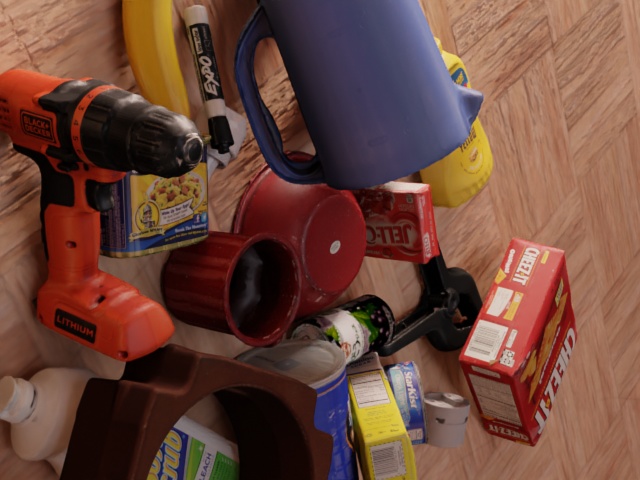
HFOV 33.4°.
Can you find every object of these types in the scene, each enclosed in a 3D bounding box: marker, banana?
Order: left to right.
[{"bbox_3d":[-0.116,-0.183,0.806,0.037,0.069,0.198,-91,-168,-90],"label":"banana"},{"bbox_3d":[-0.088,-0.127,0.847,0.020,0.020,0.121,-1,76,-50],"label":"marker"}]

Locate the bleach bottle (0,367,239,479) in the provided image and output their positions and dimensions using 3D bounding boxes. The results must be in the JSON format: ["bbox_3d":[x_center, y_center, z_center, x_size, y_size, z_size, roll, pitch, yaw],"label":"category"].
[{"bbox_3d":[-0.152,0.169,0.820,0.250,0.068,0.102,38,66,-44],"label":"bleach bottle"}]

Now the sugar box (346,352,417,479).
[{"bbox_3d":[0.053,0.184,1.000,0.048,0.176,0.093,-10,108,-5],"label":"sugar box"}]

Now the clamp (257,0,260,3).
[{"bbox_3d":[-0.019,-0.270,0.925,0.120,0.039,0.171,-5,104,-44],"label":"clamp"}]

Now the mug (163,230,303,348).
[{"bbox_3d":[-0.069,0.044,0.882,0.093,0.082,0.117,-53,133,-31],"label":"mug"}]

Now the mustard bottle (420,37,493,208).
[{"bbox_3d":[0.124,-0.134,1.105,0.096,0.058,0.191,-46,128,-34],"label":"mustard bottle"}]

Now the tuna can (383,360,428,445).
[{"bbox_3d":[0.087,0.168,1.094,0.086,0.033,0.086,172,-90,-89],"label":"tuna can"}]

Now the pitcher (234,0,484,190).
[{"bbox_3d":[0.013,-0.167,0.863,0.149,0.145,0.243,-39,114,-37],"label":"pitcher"}]

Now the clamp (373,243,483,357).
[{"bbox_3d":[0.129,0.057,1.159,0.209,0.036,0.164,20,80,-52],"label":"clamp"}]

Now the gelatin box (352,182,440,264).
[{"bbox_3d":[0.069,-0.018,1.032,0.030,0.089,0.073,-29,117,-45],"label":"gelatin box"}]

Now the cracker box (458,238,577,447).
[{"bbox_3d":[0.238,0.124,1.241,0.164,0.072,0.213,-62,151,-22],"label":"cracker box"}]

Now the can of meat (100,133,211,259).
[{"bbox_3d":[-0.130,-0.037,0.815,0.101,0.058,0.084,-15,109,-48],"label":"can of meat"}]

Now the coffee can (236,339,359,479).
[{"bbox_3d":[-0.020,0.172,0.946,0.102,0.103,0.140,-26,116,-45],"label":"coffee can"}]

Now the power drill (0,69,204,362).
[{"bbox_3d":[-0.144,-0.015,0.718,0.057,0.185,0.188,-27,126,-43],"label":"power drill"}]

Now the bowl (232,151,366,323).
[{"bbox_3d":[-0.006,0.001,0.973,0.161,0.055,0.162,-12,105,-49],"label":"bowl"}]
